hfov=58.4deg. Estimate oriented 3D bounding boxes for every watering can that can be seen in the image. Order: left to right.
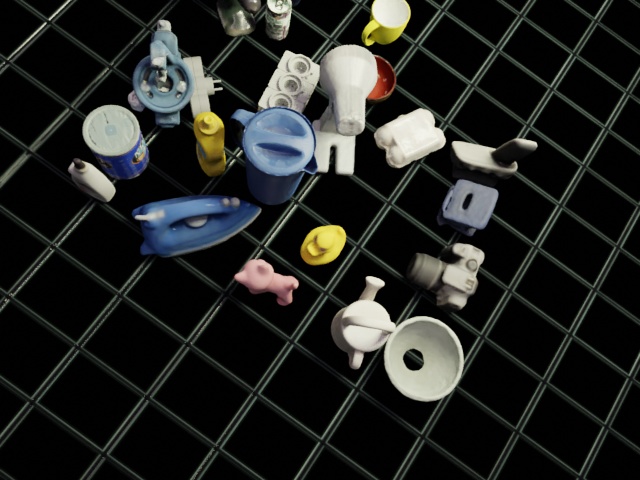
[{"bbox_3d":[0.085,0.160,1.113,0.101,0.194,0.173,-7,78,-10],"label":"watering can"}]

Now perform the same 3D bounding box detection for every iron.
[{"bbox_3d":[-0.239,-0.051,1.135,0.258,0.141,0.118,-14,80,-12],"label":"iron"}]

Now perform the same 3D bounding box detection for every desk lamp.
[{"bbox_3d":[0.049,-0.266,1.194,0.118,0.213,0.203,4,77,-8],"label":"desk lamp"}]

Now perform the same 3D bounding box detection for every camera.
[{"bbox_3d":[0.262,0.064,1.212,0.137,0.100,0.143,24,75,-3],"label":"camera"}]

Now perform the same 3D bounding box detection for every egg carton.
[{"bbox_3d":[0.201,-0.229,1.286,0.150,0.069,0.107,-28,83,-14],"label":"egg carton"}]

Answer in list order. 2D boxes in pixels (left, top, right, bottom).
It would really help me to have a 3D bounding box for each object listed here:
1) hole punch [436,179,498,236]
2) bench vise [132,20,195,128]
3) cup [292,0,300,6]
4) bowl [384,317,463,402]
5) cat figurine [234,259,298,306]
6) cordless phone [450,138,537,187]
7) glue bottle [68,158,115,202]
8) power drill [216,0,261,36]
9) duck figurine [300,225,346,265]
[{"bbox_3d":[0.323,-0.073,1.259,0.101,0.091,0.109,27,74,-2],"label":"hole punch"},{"bbox_3d":[-0.327,-0.356,1.150,0.121,0.219,0.207,-20,81,-13],"label":"bench vise"},{"bbox_3d":[-0.052,-0.580,1.312,0.118,0.095,0.092,4,76,-8],"label":"cup"},{"bbox_3d":[0.203,0.244,1.175,0.167,0.074,0.167,2,77,-9],"label":"bowl"},{"bbox_3d":[-0.103,0.078,1.140,0.128,0.117,0.067,19,75,-4],"label":"cat figurine"},{"bbox_3d":[0.374,-0.193,1.246,0.147,0.185,0.094,8,76,-7],"label":"cordless phone"},{"bbox_3d":[-0.447,-0.124,1.101,0.078,0.173,0.037,26,74,-2],"label":"glue bottle"},{"bbox_3d":[-0.176,-0.535,1.222,0.076,0.208,0.229,-18,81,-12],"label":"power drill"},{"bbox_3d":[0.011,0.004,1.192,0.105,0.086,0.077,-34,84,-15],"label":"duck figurine"}]
